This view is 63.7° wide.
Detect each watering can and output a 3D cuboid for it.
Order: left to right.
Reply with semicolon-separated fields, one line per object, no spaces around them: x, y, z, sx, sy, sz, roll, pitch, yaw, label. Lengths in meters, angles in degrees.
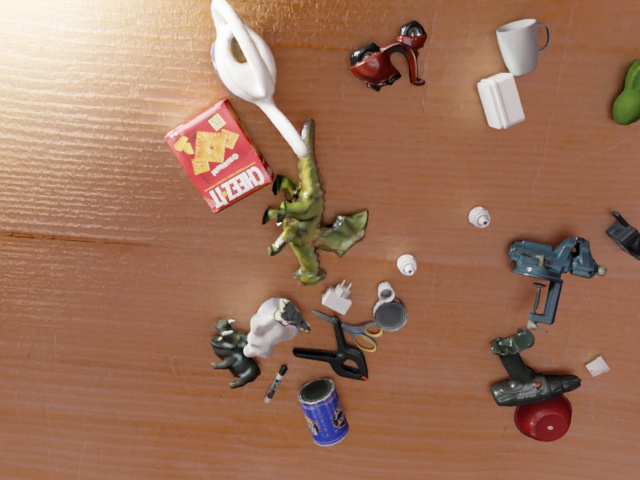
-0.134;-0.326;1.071;0.104;0.226;0.344;-31;107;-8;watering can

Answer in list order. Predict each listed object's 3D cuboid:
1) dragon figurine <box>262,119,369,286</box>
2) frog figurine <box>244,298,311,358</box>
0.004;-0.062;1.232;0.242;0.124;0.405;15;109;-23;dragon figurine
-0.123;0.225;1.295;0.157;0.137;0.125;-40;59;24;frog figurine
